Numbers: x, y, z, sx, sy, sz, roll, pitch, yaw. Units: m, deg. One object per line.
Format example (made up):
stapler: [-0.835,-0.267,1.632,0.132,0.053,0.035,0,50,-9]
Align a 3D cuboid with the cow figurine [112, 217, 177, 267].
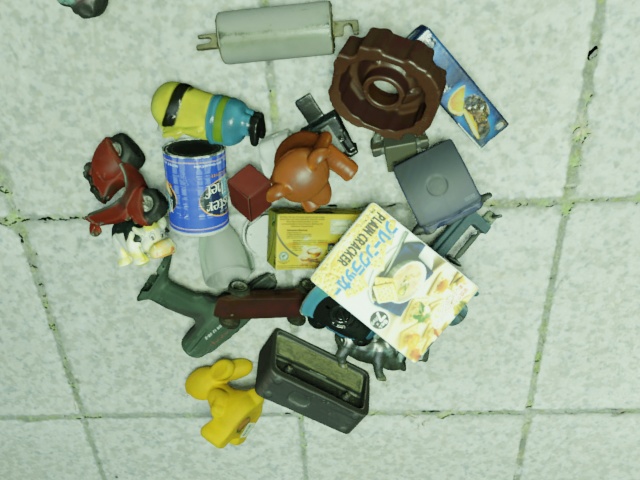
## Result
cow figurine: [-0.307,-0.007,0.935,0.167,0.068,0.098,-7,101,47]

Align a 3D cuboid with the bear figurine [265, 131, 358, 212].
bear figurine: [-0.010,-0.091,0.783,0.120,0.196,0.131,-42,112,10]

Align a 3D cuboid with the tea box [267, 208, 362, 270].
tea box: [-0.002,-0.003,0.920,0.170,0.068,0.098,1,100,-18]

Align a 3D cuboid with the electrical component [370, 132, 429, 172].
electrical component: [0.135,-0.156,0.889,0.102,0.045,0.078,-13,145,12]

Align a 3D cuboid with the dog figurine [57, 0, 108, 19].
dog figurine: [-0.303,-0.413,0.739,0.219,0.108,0.191,-5,118,8]

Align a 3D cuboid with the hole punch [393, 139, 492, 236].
hole punch: [0.190,-0.086,0.864,0.142,0.116,0.092,-26,149,11]

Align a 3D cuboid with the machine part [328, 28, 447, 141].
machine part: [0.099,-0.226,0.791,0.179,0.056,0.179,20,153,10]

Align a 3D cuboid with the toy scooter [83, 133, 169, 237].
toy scooter: [-0.339,-0.081,0.884,0.135,0.075,0.184,-34,69,6]

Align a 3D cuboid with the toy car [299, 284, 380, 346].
toy car: [0.052,0.112,0.970,0.161,0.103,0.109,27,122,-11]

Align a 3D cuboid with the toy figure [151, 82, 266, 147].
toy figure: [-0.178,-0.199,0.859,0.180,0.082,0.089,9,100,6]

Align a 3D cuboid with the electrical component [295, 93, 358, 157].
electrical component: [0.004,-0.179,0.879,0.075,0.048,0.119,-26,115,14]

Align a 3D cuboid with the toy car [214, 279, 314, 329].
toy car: [-0.096,0.114,0.983,0.202,0.053,0.089,2,125,-28]

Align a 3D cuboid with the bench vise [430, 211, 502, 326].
bench vise: [0.210,0.030,0.945,0.223,0.129,0.240,41,92,-7]

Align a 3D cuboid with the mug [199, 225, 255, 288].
mug: [-0.166,0.022,0.963,0.109,0.107,0.081,3,148,-43]

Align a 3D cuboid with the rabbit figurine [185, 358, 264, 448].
rabbit figurine: [-0.206,0.315,1.100,0.173,0.121,0.162,30,97,30]

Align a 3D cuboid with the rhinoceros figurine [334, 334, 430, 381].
rhinoceros figurine: [0.121,0.213,1.069,0.190,0.073,0.112,12,107,-2]

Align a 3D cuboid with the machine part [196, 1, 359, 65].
machine part: [-0.064,-0.307,0.798,0.243,0.079,0.079,-5,117,5]

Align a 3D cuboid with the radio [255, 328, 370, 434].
radio: [-0.013,0.282,1.072,0.229,0.131,0.073,27,117,-11]

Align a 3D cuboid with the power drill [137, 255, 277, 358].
power drill: [-0.224,0.103,1.023,0.207,0.086,0.232,34,106,-22]

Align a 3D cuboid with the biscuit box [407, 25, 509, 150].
biscuit box: [0.203,-0.236,0.831,0.059,0.063,0.202,-41,109,19]
